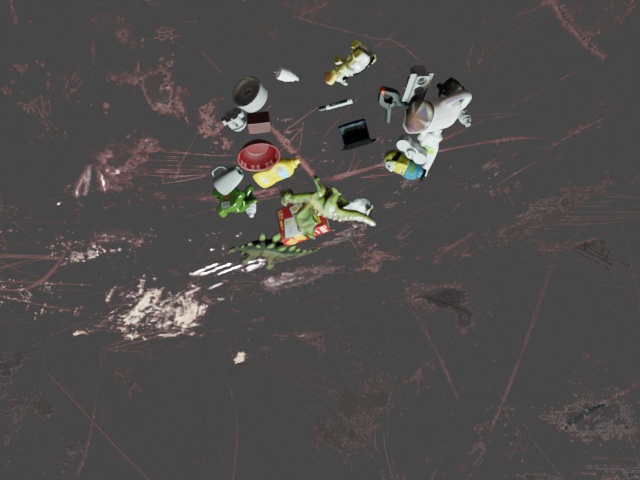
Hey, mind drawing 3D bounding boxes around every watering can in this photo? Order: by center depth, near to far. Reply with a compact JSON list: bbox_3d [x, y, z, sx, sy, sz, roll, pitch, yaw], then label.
[{"bbox_3d":[0.390,-0.427,1.840,0.226,0.105,0.342,-16,169,-29],"label":"watering can"}]

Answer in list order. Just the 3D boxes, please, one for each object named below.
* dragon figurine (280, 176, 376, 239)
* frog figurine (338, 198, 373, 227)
[{"bbox_3d":[0.007,-0.108,2.140,0.244,0.413,0.120,-50,167,-10],"label":"dragon figurine"},{"bbox_3d":[0.156,-0.146,2.354,0.160,0.124,0.135,22,162,13],"label":"frog figurine"}]
